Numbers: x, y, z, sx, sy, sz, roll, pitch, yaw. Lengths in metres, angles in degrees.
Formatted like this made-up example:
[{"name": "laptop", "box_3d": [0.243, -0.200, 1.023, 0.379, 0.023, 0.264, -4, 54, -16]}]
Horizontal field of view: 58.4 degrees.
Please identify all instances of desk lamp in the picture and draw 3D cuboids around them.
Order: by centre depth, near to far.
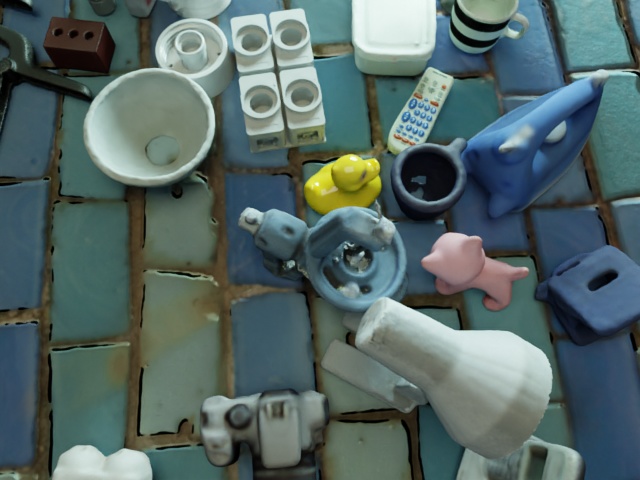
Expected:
[{"name": "desk lamp", "box_3d": [0.108, 0.131, 0.599, 0.203, 0.213, 0.118, 25, 74, 8]}]

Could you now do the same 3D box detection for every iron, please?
[{"name": "iron", "box_3d": [0.292, -0.149, 0.730, 0.258, 0.141, 0.118, -39, 76, -12]}]

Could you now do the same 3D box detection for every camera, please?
[{"name": "camera", "box_3d": [-0.057, 0.236, 0.623, 0.143, 0.101, 0.137, -5, 72, -2]}]

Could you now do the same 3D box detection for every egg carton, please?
[{"name": "egg carton", "box_3d": [-0.241, 0.302, 0.616, 0.107, 0.069, 0.150, 5, 72, 1]}]

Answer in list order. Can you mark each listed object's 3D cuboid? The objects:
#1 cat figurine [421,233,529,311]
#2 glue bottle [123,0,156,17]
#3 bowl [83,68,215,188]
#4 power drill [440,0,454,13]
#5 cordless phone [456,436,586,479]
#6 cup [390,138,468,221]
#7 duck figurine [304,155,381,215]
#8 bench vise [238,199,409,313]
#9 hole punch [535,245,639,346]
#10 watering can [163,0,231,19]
[{"name": "cat figurine", "box_3d": [0.183, 0.030, 0.683, 0.127, 0.118, 0.067, 14, 72, 4]}, {"name": "glue bottle", "box_3d": [-0.264, -0.393, 0.787, 0.037, 0.173, 0.078, 8, 72, 3]}, {"name": "bowl", "box_3d": [-0.216, -0.136, 0.756, 0.167, 0.075, 0.167, 0, 72, 0]}, {"name": "power drill", "box_3d": [0.228, -0.404, 0.776, 0.229, 0.208, 0.075, 6, 72, 2]}, {"name": "cordless phone", "box_3d": [0.198, 0.265, 0.572, 0.094, 0.185, 0.148, 16, 73, 5]}, {"name": "cup", "box_3d": [0.139, -0.073, 0.728, 0.091, 0.095, 0.118, 40, 76, 12]}, {"name": "duck figurine", "box_3d": [0.030, -0.077, 0.733, 0.104, 0.086, 0.077, -14, 73, -5]}, {"name": "bench vise", "box_3d": [0.005, 0.014, 0.633, 0.207, 0.220, 0.121, 3, 72, 1]}, {"name": "hole punch", "box_3d": [0.334, 0.063, 0.688, 0.109, 0.091, 0.101, -29, 74, -9]}, {"name": "watering can", "box_3d": [-0.181, -0.412, 0.783, 0.101, 0.194, 0.173, 8, 72, 3]}]
